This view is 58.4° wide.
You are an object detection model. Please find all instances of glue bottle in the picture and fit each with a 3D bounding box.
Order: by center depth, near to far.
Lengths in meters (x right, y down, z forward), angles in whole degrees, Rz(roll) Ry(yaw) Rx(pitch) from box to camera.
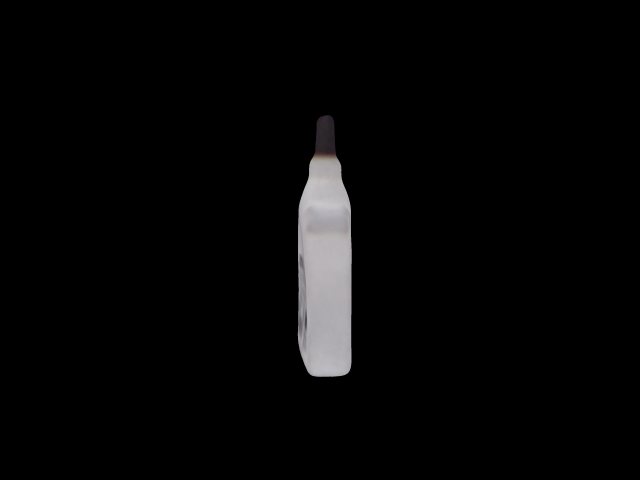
[{"bbox_3d":[0.004,0.001,0.400,0.037,0.173,0.078,-1,11,-7],"label":"glue bottle"}]
